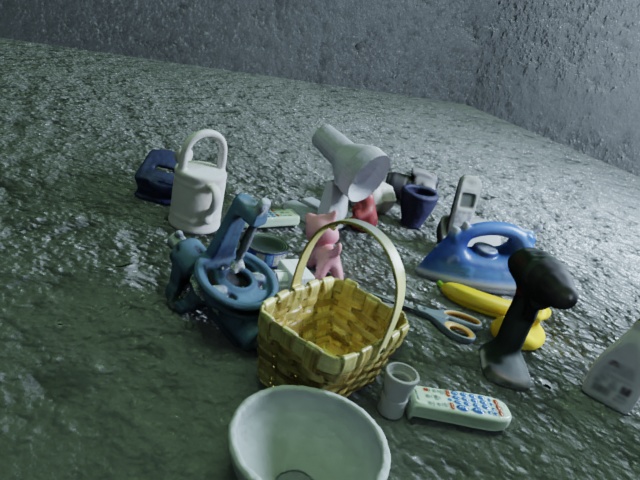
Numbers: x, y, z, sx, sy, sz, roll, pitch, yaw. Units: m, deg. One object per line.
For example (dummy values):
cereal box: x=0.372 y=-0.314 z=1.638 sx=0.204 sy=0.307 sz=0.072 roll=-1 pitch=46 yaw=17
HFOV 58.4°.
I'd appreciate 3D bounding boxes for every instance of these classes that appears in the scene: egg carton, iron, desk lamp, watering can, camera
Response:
egg carton: x=0.113 y=-0.119 z=1.440 sx=0.107 sy=0.069 sz=0.149 roll=-10 pitch=33 yaw=-43
iron: x=0.327 y=0.020 z=1.158 sx=0.259 sy=0.141 sz=0.118 roll=6 pitch=25 yaw=-17
desk lamp: x=0.034 y=-0.129 z=1.237 sx=0.202 sy=0.213 sz=0.118 roll=30 pitch=28 yaw=33
watering can: x=-0.234 y=-0.121 z=1.096 sx=0.172 sy=0.194 sz=0.101 roll=26 pitch=26 yaw=26
camera: x=0.246 y=-0.152 z=1.548 sx=0.136 sy=0.101 sz=0.143 roll=15 pitch=24 yaw=4

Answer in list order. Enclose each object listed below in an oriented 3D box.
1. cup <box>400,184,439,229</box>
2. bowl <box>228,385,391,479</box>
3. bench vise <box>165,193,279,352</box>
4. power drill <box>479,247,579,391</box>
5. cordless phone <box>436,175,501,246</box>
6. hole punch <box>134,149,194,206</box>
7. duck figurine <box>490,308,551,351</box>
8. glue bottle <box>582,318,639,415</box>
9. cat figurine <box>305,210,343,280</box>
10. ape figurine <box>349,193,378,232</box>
cup: x=0.238 y=-0.079 z=1.388 sx=0.091 sy=0.095 sz=0.118 roll=30 pitch=28 yaw=33
bowl: x=-0.016 y=0.229 z=0.584 sx=0.167 sy=0.075 sz=0.167 roll=12 pitch=24 yaw=-5
bench vise: x=-0.143 y=0.024 z=0.790 sx=0.207 sy=0.220 sz=0.122 roll=20 pitch=24 yaw=15
power drill: x=0.310 y=0.113 z=0.856 sx=0.075 sy=0.208 sz=0.229 roll=15 pitch=23 yaw=2
cordless phone: x=0.341 y=-0.046 z=1.257 sx=0.148 sy=0.185 sz=0.094 roll=6 pitch=25 yaw=-18
hole punch: x=-0.324 y=-0.132 z=1.202 sx=0.108 sy=0.091 sz=0.101 roll=14 pitch=23 yaw=0
duck figurine: x=0.348 y=0.135 z=0.981 sx=0.105 sy=0.086 sz=0.077 roll=5 pitch=25 yaw=-20
glue bottle: x=0.460 y=0.171 z=0.853 sx=0.078 sy=0.173 sz=0.037 roll=29 pitch=28 yaw=31
cat figurine: x=0.010 y=0.004 z=1.048 sx=0.067 sy=0.118 sz=0.127 roll=3 pitch=26 yaw=-23
ape figurine: x=0.097 y=-0.068 z=1.288 sx=0.076 sy=0.092 sz=0.078 roll=21 pitch=25 yaw=16
